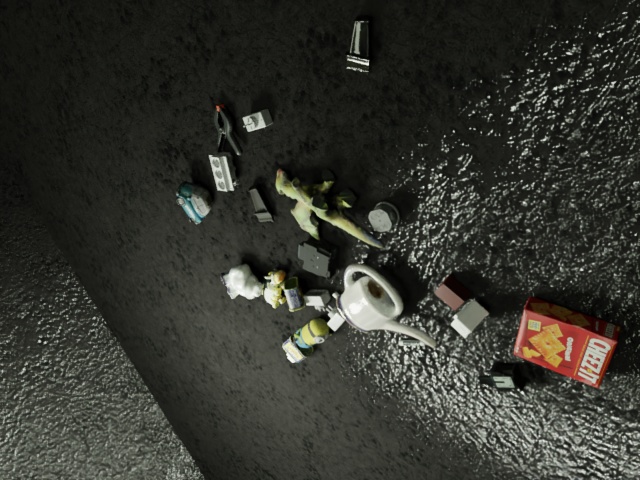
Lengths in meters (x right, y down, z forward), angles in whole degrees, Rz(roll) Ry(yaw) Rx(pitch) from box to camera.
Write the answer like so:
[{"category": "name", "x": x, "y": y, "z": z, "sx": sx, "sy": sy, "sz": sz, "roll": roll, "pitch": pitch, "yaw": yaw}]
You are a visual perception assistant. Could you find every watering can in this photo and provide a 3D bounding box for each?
[{"category": "watering can", "x": 0.186, "y": 0.227, "z": 1.603, "sx": 0.349, "sy": 0.106, "sz": 0.220, "roll": 49, "pitch": 137, "yaw": 4}]

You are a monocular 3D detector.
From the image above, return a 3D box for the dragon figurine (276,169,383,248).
[{"category": "dragon figurine", "x": 0.005, "y": -0.080, "z": 1.591, "sx": 0.412, "sy": 0.124, "sz": 0.238, "roll": 47, "pitch": 153, "yaw": 8}]

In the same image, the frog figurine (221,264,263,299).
[{"category": "frog figurine", "x": -0.274, "y": 0.156, "z": 1.940, "sx": 0.159, "sy": 0.124, "sz": 0.137, "roll": -5, "pitch": 98, "yaw": 30}]
